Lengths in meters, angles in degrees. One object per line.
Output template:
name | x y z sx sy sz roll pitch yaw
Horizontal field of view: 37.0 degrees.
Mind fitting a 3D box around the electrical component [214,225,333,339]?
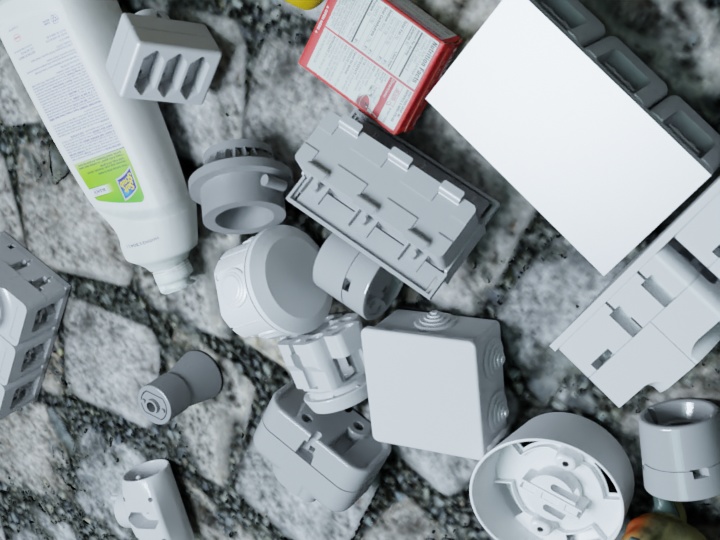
electrical component | -0.063 0.011 0.784 0.051 0.080 0.080 -18 99 42

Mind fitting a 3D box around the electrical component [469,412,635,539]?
electrical component | 0.132 0.147 0.724 0.099 0.064 0.099 13 116 28

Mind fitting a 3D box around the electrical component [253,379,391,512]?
electrical component | -0.032 0.137 0.831 0.095 0.054 0.059 37 125 15

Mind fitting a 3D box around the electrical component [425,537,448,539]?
electrical component | 0.058 0.234 0.824 0.040 0.040 0.046 -12 96 35

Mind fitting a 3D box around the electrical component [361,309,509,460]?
electrical component | 0.054 0.077 0.755 0.100 0.048 0.099 5 112 31

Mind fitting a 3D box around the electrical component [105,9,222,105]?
electrical component | -0.148 -0.163 0.779 0.076 0.066 0.047 59 134 36

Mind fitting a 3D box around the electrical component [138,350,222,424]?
electrical component | -0.150 0.099 0.884 0.044 0.065 0.044 13 116 28

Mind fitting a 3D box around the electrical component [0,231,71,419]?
electrical component | -0.334 0.055 0.985 0.089 0.062 0.150 36 125 15

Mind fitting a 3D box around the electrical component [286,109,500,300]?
electrical component | 0.019 -0.049 0.708 0.121 0.063 0.078 35 84 16

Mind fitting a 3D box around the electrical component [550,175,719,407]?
electrical component | 0.201 -0.013 0.588 0.060 0.105 0.186 45 126 9

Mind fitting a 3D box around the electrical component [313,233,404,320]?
electrical component | 0.000 0.000 0.755 0.047 0.055 0.055 29 123 24

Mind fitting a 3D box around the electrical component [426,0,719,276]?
electrical component | 0.128 -0.086 0.631 0.150 0.062 0.089 46 127 8

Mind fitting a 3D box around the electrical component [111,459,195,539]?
electrical component | -0.195 0.215 0.975 0.079 0.043 0.077 -7 105 34

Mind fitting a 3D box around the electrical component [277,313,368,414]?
electrical component | -0.021 0.069 0.792 0.078 0.058 0.057 -5 110 53

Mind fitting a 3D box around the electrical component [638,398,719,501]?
electrical component | 0.203 0.111 0.672 0.055 0.055 0.047 -4 104 34
